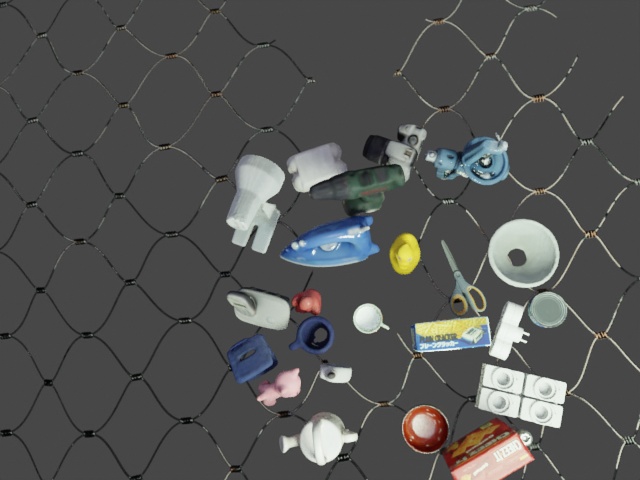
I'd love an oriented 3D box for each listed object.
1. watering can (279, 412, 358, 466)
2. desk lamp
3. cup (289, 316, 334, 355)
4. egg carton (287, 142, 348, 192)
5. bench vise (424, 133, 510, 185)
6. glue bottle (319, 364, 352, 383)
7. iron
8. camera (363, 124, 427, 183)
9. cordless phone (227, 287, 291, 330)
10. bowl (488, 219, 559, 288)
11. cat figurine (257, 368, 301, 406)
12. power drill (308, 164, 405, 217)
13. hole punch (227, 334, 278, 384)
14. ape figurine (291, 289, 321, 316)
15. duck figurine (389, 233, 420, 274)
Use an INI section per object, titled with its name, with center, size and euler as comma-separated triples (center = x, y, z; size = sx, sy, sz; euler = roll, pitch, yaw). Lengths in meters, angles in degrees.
[watering can]
center = -0.004, 0.466, 1.325
size = 0.173, 0.194, 0.101
euler = -28, 78, 1
[desk lamp]
center = -0.163, -0.087, 1.425
size = 0.117, 0.213, 0.203
euler = 17, 83, 9
[cup]
center = -0.018, 0.242, 1.414
size = 0.117, 0.095, 0.091
euler = -28, 79, 1
[egg carton]
center = -0.007, -0.188, 1.498
size = 0.150, 0.069, 0.107
euler = -19, 79, 3
[bench vise]
center = 0.364, -0.190, 1.381
size = 0.207, 0.220, 0.121
euler = -11, 79, 5
[glue bottle]
center = 0.032, 0.317, 1.356
size = 0.078, 0.173, 0.037
euler = 7, 81, 8
[iron]
center = 0.013, 0.005, 1.427
size = 0.258, 0.141, 0.118
euler = -13, 79, 4
[camera]
center = 0.188, -0.238, 1.469
size = 0.136, 0.101, 0.143
euler = 22, 84, 10
[cordless phone]
center = -0.150, 0.163, 1.396
size = 0.147, 0.185, 0.094
euler = 10, 82, 8
[bowl]
center = 0.491, 0.036, 1.403
size = 0.167, 0.075, 0.167
euler = -1, 80, 6
[cat figurine]
center = -0.096, 0.359, 1.391
size = 0.128, 0.118, 0.067
euler = -26, 78, 2
[power drill]
center = 0.094, -0.120, 1.405
size = 0.229, 0.208, 0.075
euler = -16, 79, 4
[hole punch]
center = -0.174, 0.294, 1.424
size = 0.108, 0.091, 0.101
euler = -31, 78, 0
[ape figurine]
center = -0.032, 0.157, 1.431
size = 0.077, 0.092, 0.076
euler = 42, 87, 11
[duck figurine]
center = 0.212, 0.030, 1.429
size = 0.077, 0.086, 0.104
euler = 8, 81, 8
